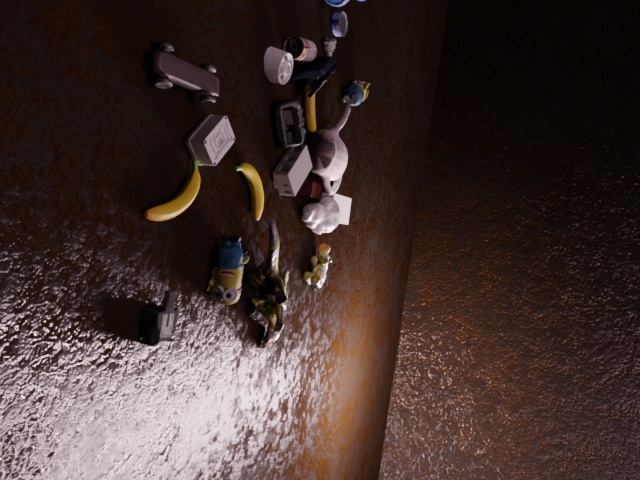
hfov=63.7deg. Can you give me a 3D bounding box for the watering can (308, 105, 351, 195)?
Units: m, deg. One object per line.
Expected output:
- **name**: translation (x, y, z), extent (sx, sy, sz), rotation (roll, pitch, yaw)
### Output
- **watering can**: translation (0.042, -0.337, 1.833), extent (0.223, 0.104, 0.349), rotation (17, 79, -67)

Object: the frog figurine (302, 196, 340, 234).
- **frog figurine**: translation (0.005, -0.091, 1.800), extent (0.137, 0.123, 0.159), rotation (-62, 168, 0)

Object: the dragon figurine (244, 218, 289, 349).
- **dragon figurine**: translation (-0.140, 0.139, 1.582), extent (0.243, 0.122, 0.410), rotation (1, 97, -84)
